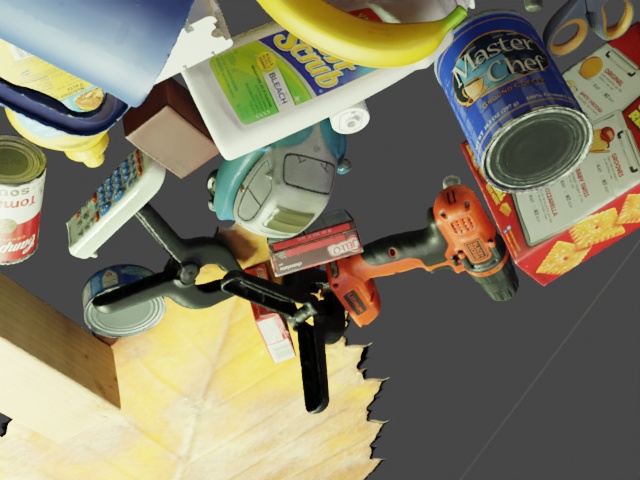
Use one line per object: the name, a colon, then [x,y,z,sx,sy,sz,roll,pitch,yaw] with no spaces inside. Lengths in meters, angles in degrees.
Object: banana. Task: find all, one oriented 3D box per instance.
banana: [0.016,-0.184,0.867,0.197,0.037,0.069,17,90,-2]

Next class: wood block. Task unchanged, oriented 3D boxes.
wood block: [-0.311,0.123,1.122,0.091,0.090,0.206,-29,139,14]

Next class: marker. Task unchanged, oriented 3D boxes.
marker: [0.148,-0.024,1.168,0.020,0.020,0.121,-16,140,-1]

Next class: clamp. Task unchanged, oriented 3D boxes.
clamp: [-0.144,0.020,1.092,0.171,0.039,0.120,2,115,-39]
clamp: [-0.024,0.071,1.120,0.036,0.209,0.164,-33,99,24]

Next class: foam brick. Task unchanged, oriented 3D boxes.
foam brick: [-0.133,-0.103,0.957,0.053,0.051,0.078,-32,137,19]

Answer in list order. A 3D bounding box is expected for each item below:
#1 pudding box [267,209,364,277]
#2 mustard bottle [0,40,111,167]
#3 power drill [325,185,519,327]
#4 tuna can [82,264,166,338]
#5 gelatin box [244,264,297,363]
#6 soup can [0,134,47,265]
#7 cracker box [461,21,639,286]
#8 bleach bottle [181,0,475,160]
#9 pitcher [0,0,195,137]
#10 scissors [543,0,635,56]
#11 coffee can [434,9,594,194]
pudding box: [-0.007,0.001,1.078,0.090,0.113,0.039,-15,100,-1]
mustard bottle: [-0.220,-0.131,0.890,0.096,0.058,0.191,-20,139,-3]
power drill: [0.113,0.031,1.171,0.188,0.057,0.184,-22,134,14]
tuna can: [-0.208,0.065,1.134,0.086,0.034,0.086,-10,139,-9]
gelatin box: [-0.055,0.081,1.176,0.030,0.073,0.089,-18,139,1]
soup can: [-0.286,-0.036,0.968,0.068,0.068,0.102,1,136,-20]
cracker box: [0.262,-0.082,1.032,0.214,0.164,0.072,-35,139,20]
bleach bottle: [0.011,-0.165,0.917,0.251,0.102,0.068,-26,177,0]
pitcher: [-0.211,-0.189,0.740,0.242,0.149,0.145,22,150,-18]
scissors: [0.224,-0.220,0.944,0.096,0.016,0.201,-31,150,19]
coffee can: [0.173,-0.127,0.967,0.102,0.140,0.103,-10,139,-9]
